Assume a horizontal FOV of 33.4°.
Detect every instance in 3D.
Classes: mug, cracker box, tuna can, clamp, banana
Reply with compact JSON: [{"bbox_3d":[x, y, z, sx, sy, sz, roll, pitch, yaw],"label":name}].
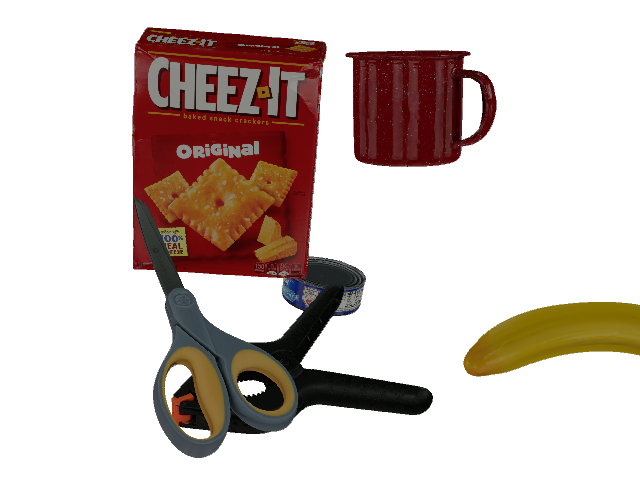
[{"bbox_3d":[0.076,-0.099,0.796,0.117,0.081,0.093,6,13,30],"label":"mug"},{"bbox_3d":[-0.085,-0.075,0.966,0.164,0.214,0.072,4,24,-1],"label":"cracker box"},{"bbox_3d":[0.003,0.048,1.121,0.086,0.034,0.086,9,19,-3],"label":"tuna can"},{"bbox_3d":[-0.021,0.118,0.897,0.209,0.036,0.165,-21,43,-29],"label":"clamp"},{"bbox_3d":[0.200,0.073,0.787,0.197,0.037,0.069,2,33,-4],"label":"banana"}]

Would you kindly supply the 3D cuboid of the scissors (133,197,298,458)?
[{"bbox_3d":[-0.068,0.049,0.673,0.096,0.202,0.016,7,-46,-18],"label":"scissors"}]
